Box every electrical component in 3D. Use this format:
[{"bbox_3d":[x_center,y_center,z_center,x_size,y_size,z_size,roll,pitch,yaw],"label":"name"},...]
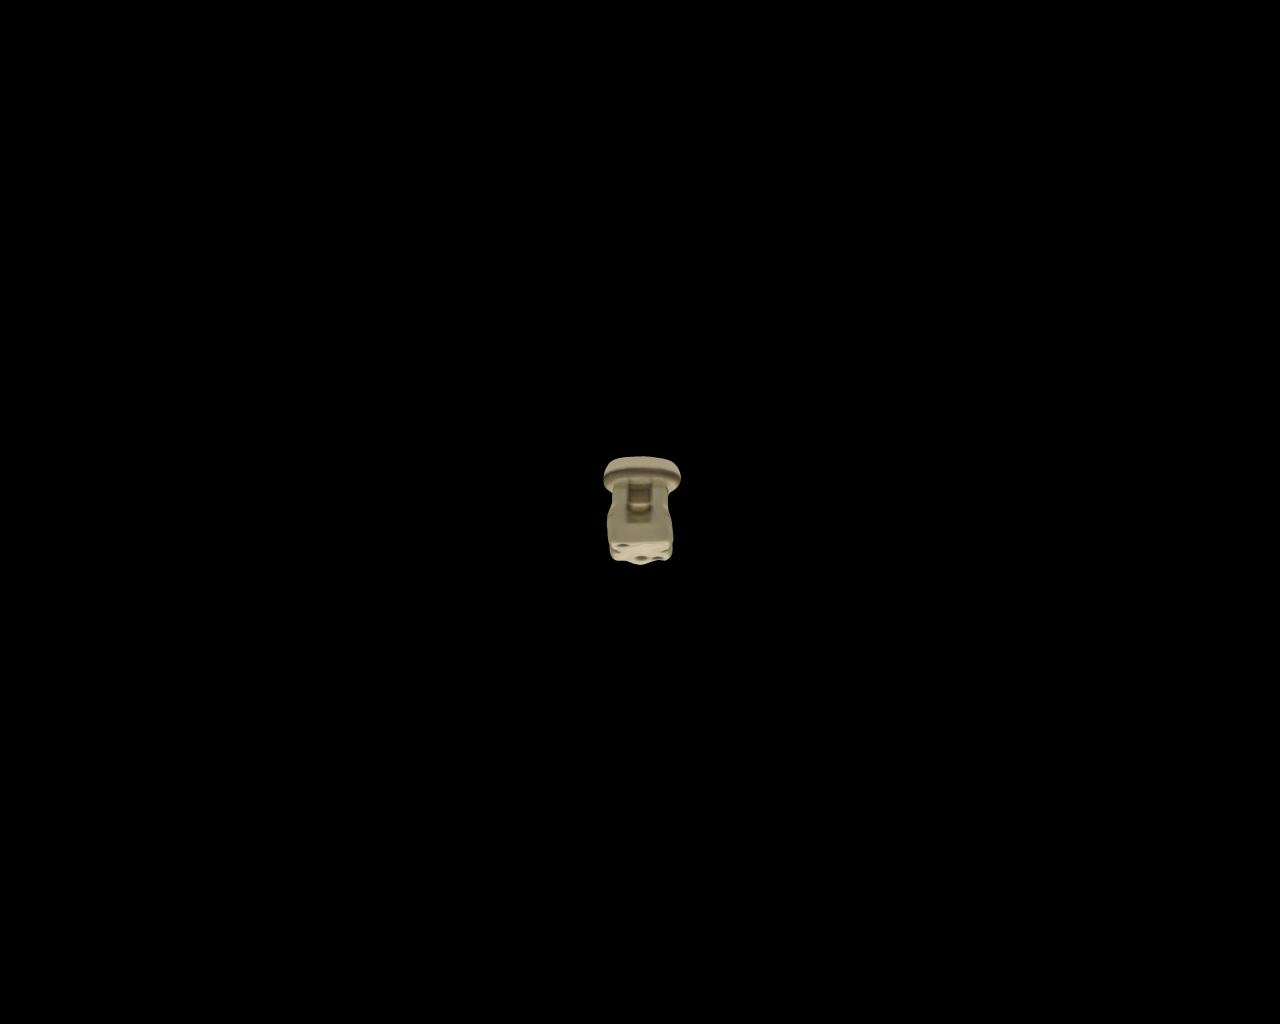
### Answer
[{"bbox_3d":[0.001,-0.003,0.650,0.048,0.055,0.066,0,-17,0],"label":"electrical component"}]
